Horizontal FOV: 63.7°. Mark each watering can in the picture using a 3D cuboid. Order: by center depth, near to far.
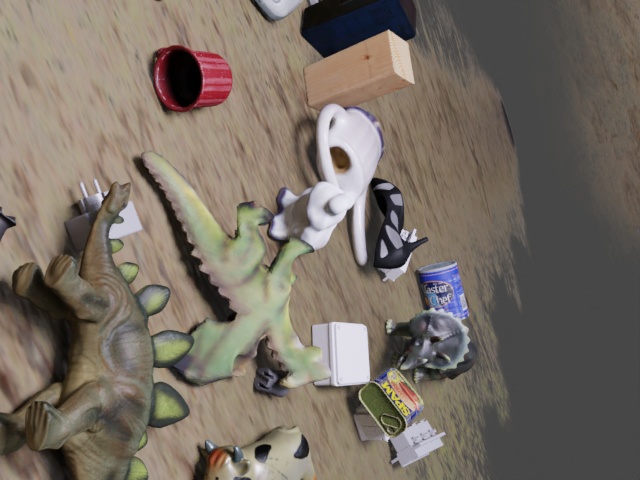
[{"bbox_3d":[0.069,-0.135,1.084,0.229,0.104,0.340,-59,139,-46],"label":"watering can"}]

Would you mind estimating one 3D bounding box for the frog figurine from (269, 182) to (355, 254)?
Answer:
[{"bbox_3d":[0.003,-0.045,0.897,0.121,0.158,0.140,62,37,-23],"label":"frog figurine"}]

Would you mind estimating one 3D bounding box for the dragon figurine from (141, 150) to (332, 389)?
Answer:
[{"bbox_3d":[-0.131,0.081,0.730,0.406,0.121,0.248,37,56,-25],"label":"dragon figurine"}]
